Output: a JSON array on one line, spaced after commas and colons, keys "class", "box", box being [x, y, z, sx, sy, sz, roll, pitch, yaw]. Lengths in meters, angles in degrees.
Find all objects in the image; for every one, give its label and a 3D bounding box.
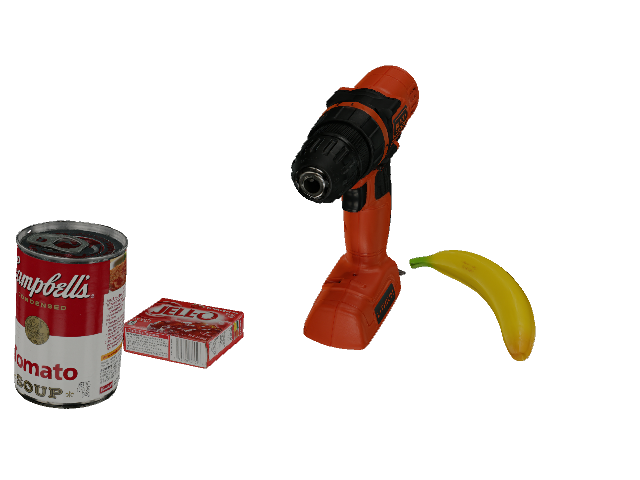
[{"class": "power drill", "box": [0.024, -0.017, 0.775, 0.057, 0.188, 0.184, 14, 32, 17]}, {"class": "gelatin box", "box": [-0.125, 0.082, 0.972, 0.089, 0.030, 0.073, 9, 21, 21]}, {"class": "banana", "box": [0.174, 0.058, 1.115, 0.069, 0.037, 0.198, -36, 39, -9]}, {"class": "soup can", "box": [-0.159, 0.046, 0.676, 0.068, 0.102, 0.068, 6, 19, -2]}]
